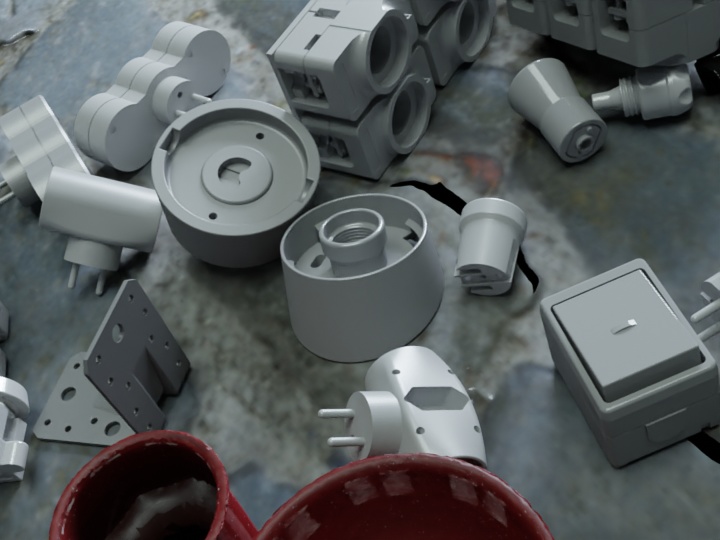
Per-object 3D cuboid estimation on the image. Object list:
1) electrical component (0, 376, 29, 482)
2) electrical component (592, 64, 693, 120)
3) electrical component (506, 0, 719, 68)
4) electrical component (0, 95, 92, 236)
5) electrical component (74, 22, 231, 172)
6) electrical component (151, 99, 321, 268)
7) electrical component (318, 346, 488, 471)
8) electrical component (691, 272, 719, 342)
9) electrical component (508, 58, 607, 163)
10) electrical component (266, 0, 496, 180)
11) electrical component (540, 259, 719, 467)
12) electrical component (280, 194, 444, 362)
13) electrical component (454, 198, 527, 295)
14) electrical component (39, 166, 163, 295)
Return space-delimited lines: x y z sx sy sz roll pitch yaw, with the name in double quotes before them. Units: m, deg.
"electrical component" -0.230 0.097 0.657 0.066 0.048 0.055 -8 56 14
"electrical component" 0.180 -0.113 0.690 0.061 0.035 0.035 -9 48 17
"electrical component" 0.172 -0.186 0.712 0.089 0.061 0.150 -25 32 -17
"electrical component" -0.244 -0.071 0.803 0.074 0.052 0.138 -32 46 -8
"electrical component" -0.144 -0.129 0.816 0.074 0.052 0.138 22 61 34
"electrical component" -0.081 -0.052 0.712 0.108 0.060 0.108 2 60 -3
"electrical component" 0.017 0.082 0.562 0.079 0.043 0.077 2 41 -24
"electrical component" 0.202 0.012 0.551 0.077 0.065 0.047 -31 47 -7
"electrical component" 0.130 -0.101 0.695 0.044 0.044 0.065 -27 51 -3
"electrical component" 0.026 -0.165 0.746 0.060 0.105 0.186 16 58 31
"electrical component" 0.135 0.040 0.556 0.062 0.061 0.096 -23 46 0
"electrical component" 0.000 0.000 0.657 0.099 0.064 0.099 -9 35 6
"electrical component" 0.077 -0.013 0.640 0.040 0.040 0.046 1 56 22
"electrical component" -0.179 -0.023 0.734 0.077 0.044 0.079 13 91 -12
